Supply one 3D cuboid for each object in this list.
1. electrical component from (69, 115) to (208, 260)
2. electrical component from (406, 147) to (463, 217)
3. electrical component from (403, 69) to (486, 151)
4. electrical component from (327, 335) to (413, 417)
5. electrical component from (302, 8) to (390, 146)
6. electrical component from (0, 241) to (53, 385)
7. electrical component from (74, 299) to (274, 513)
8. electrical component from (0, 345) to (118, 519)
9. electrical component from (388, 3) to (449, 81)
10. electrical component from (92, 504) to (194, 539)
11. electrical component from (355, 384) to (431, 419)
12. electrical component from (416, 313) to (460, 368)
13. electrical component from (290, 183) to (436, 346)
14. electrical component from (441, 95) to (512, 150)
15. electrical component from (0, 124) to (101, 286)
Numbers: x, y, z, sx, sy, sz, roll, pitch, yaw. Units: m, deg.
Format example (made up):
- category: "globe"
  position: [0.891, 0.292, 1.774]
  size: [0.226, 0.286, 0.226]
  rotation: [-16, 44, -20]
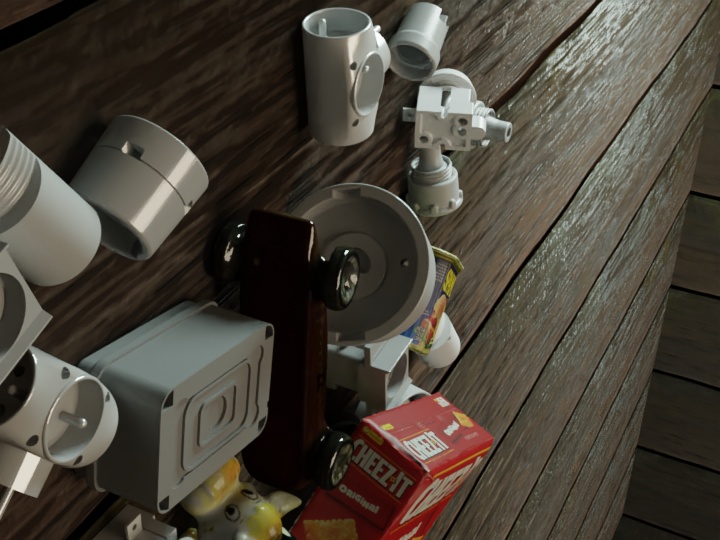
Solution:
- category: "electrical component"
  position: [-0.108, -0.038, 0.512]
  size: [0.047, 0.055, 0.055]
  rotation: [-59, 154, -24]
- category: "electrical component"
  position: [0.060, -0.079, 0.898]
  size: [0.048, 0.048, 0.062]
  rotation: [-49, 141, -46]
- category: "electrical component"
  position: [0.068, -0.128, 0.862]
  size: [0.048, 0.066, 0.055]
  rotation: [89, 7, -45]
- category: "electrical component"
  position: [0.004, 0.074, 0.844]
  size: [0.042, 0.064, 0.081]
  rotation: [-49, 148, -44]
- category: "electrical component"
  position: [-0.005, -0.133, 0.701]
  size: [0.079, 0.044, 0.077]
  rotation: [-51, 149, -44]
- category: "electrical component"
  position: [-0.161, 0.012, 0.407]
  size: [0.042, 0.064, 0.081]
  rotation: [-60, 155, -32]
- category: "electrical component"
  position: [-0.102, 0.071, 0.597]
  size: [0.113, 0.057, 0.078]
  rotation: [-35, 136, -57]
- category: "electrical component"
  position: [-0.155, 0.078, 0.492]
  size: [0.079, 0.044, 0.077]
  rotation: [-67, 157, -15]
- category: "electrical component"
  position: [0.044, -0.170, 0.800]
  size: [0.040, 0.040, 0.046]
  rotation: [73, 33, -53]
- category: "electrical component"
  position: [-0.121, 0.172, 0.623]
  size: [0.048, 0.055, 0.066]
  rotation: [-45, 144, -50]
- category: "electrical component"
  position: [0.025, 0.145, 0.976]
  size: [0.099, 0.064, 0.099]
  rotation: [-24, 121, -46]
- category: "electrical component"
  position: [0.065, 0.058, 1.004]
  size: [0.043, 0.043, 0.081]
  rotation: [-67, 157, -17]
- category: "electrical component"
  position: [0.000, 0.000, 0.731]
  size: [0.060, 0.108, 0.108]
  rotation: [29, 79, -74]
- category: "electrical component"
  position: [0.100, -0.125, 0.933]
  size: [0.048, 0.062, 0.048]
  rotation: [-48, 147, -47]
- category: "electrical component"
  position: [-0.145, -0.029, 0.442]
  size: [0.043, 0.043, 0.081]
  rotation: [-67, 157, -16]
